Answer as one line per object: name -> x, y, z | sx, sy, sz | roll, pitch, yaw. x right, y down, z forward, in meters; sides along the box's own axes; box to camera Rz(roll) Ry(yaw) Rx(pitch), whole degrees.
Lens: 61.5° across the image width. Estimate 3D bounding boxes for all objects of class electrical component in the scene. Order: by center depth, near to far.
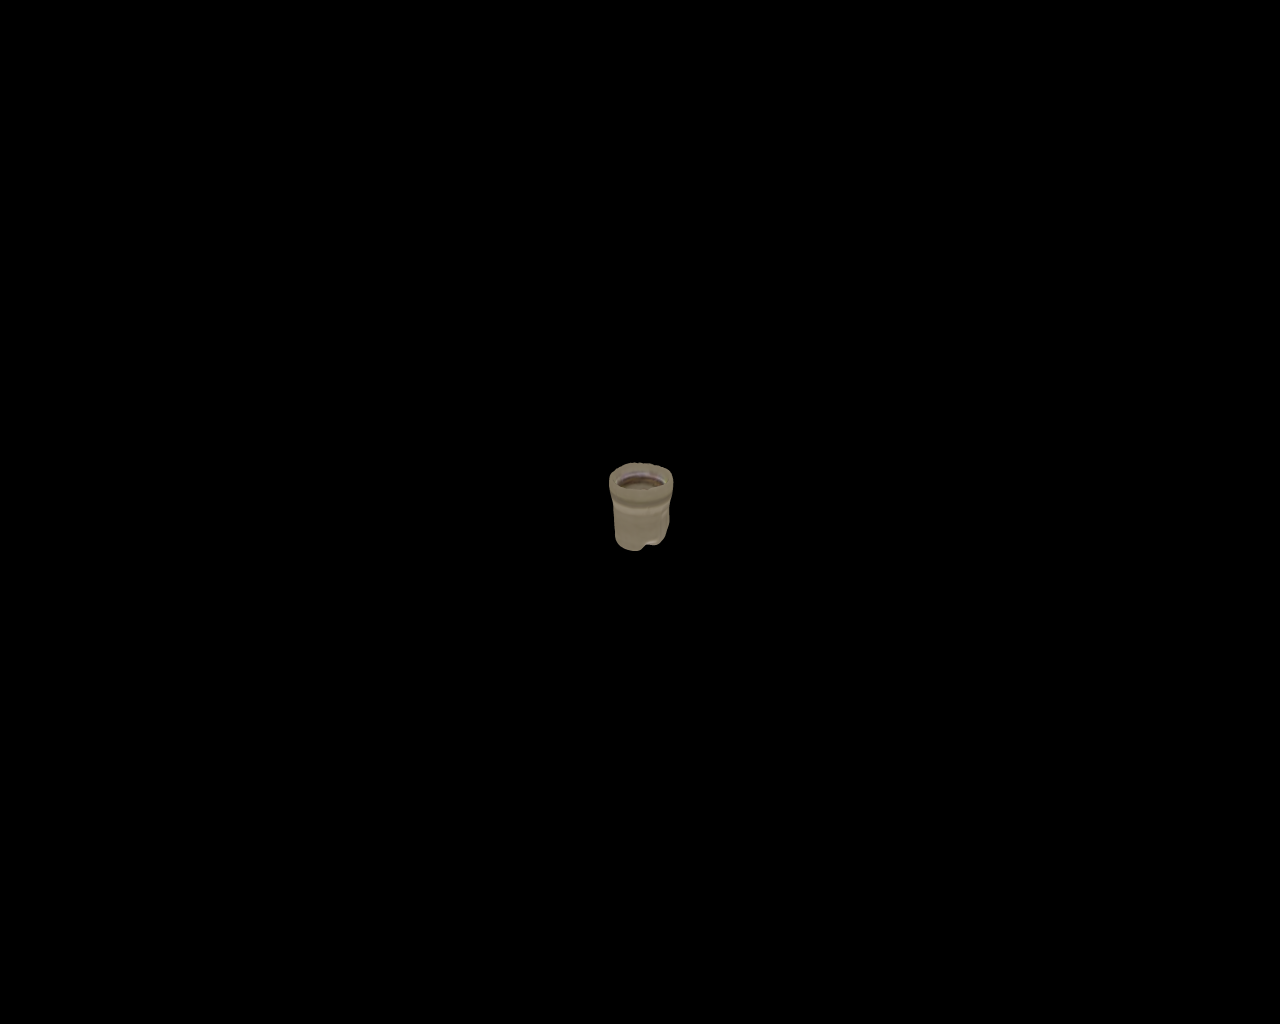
electrical component -> 0.001, -0.003, 0.650 | 0.040, 0.046, 0.040 | 0, 29, 0
